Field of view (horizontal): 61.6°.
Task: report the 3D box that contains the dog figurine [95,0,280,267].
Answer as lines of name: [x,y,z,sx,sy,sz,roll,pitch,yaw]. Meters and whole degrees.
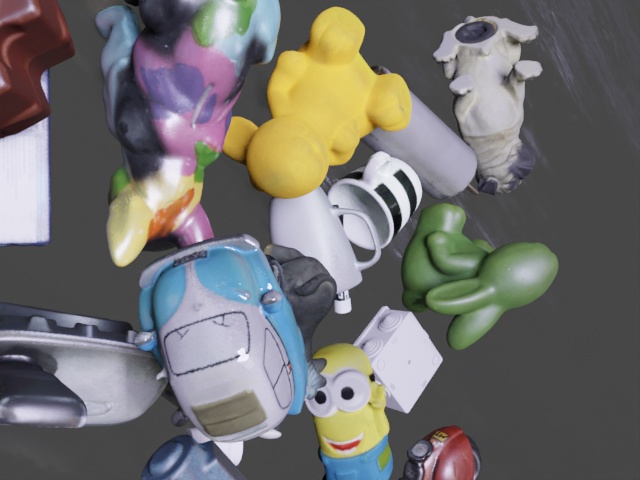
dog figurine: [-0.105,-0.086,0.411,0.108,0.192,0.219,9,71,-42]

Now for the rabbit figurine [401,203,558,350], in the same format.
rabbit figurine: [0.175,0.036,0.612,0.159,0.170,0.121,-48,116,-26]

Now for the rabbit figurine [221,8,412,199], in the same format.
rabbit figurine: [-0.021,-0.102,0.476,0.121,0.162,0.173,51,41,-30]

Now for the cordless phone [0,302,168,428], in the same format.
cordless phone: [-0.162,0.097,0.364,0.146,0.184,0.088,18,76,-35]

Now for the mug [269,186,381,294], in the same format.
mug: [-0.001,-0.002,0.528,0.107,0.110,0.081,71,21,-6]

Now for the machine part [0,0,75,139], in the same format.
machine part: [-0.264,-0.140,0.294,0.201,0.087,0.201,-24,94,-9]

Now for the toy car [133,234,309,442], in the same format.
toy car: [-0.066,0.086,0.381,0.109,0.103,0.161,-16,114,3]

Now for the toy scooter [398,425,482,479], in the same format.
toy scooter: [0.121,0.312,0.643,0.135,0.075,0.183,16,86,-34]

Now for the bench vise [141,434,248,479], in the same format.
bench vise: [-0.112,0.283,0.453,0.240,0.129,0.223,-36,123,-8]

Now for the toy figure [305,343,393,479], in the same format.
toy figure: [0.030,0.197,0.565,0.082,0.089,0.180,-18,105,-11]

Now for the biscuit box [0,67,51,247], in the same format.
biscuit box: [-0.230,-0.096,0.384,0.059,0.063,0.202,-1,91,-35]

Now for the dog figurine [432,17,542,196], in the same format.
dog figurine: [0.219,-0.172,0.703,0.190,0.121,0.172,65,30,-51]

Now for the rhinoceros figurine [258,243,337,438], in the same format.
rhinoceros figurine: [-0.039,0.095,0.491,0.073,0.112,0.190,-50,161,-63]

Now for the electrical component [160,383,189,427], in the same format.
electrical component: [-0.118,0.125,0.472,0.063,0.094,0.021,36,28,-3]

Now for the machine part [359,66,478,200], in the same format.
machine part: [0.102,-0.118,0.614,0.243,0.079,0.079,31,74,-31]
